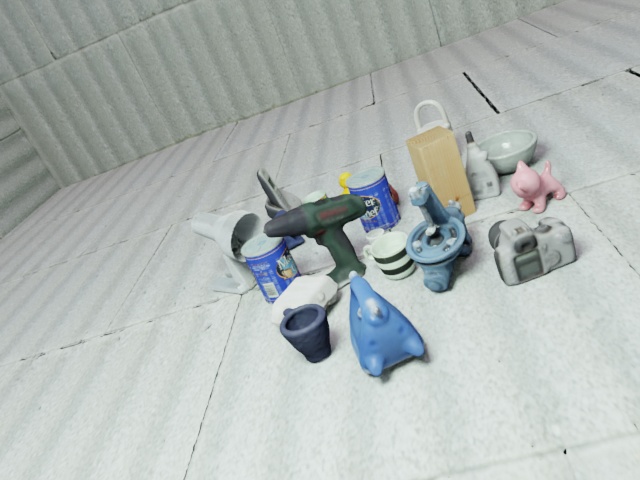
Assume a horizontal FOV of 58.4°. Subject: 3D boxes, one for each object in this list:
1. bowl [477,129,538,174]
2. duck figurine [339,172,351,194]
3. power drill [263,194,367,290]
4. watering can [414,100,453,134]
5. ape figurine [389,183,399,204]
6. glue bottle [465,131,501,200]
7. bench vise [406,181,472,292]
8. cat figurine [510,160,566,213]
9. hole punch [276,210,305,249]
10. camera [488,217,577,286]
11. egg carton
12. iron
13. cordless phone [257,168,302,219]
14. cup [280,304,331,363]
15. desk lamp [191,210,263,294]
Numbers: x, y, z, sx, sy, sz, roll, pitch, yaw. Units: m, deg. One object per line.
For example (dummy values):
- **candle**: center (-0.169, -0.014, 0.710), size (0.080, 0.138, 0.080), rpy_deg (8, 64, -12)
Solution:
- **bowl**: center (0.477, -0.216, 1.468), size (0.167, 0.075, 0.167), rpy_deg (-19, 25, 9)
- **duck figurine**: center (0.081, -0.153, 1.665), size (0.077, 0.086, 0.105), rpy_deg (-11, 28, 25)
- **power drill**: center (0.012, 0.005, 1.262), size (0.230, 0.209, 0.075), rpy_deg (-29, 26, -13)
- **watering can**: center (0.326, -0.302, 1.625), size (0.100, 0.194, 0.173), rpy_deg (-17, 26, 13)
- **ape figurine**: center (0.168, -0.132, 1.541), size (0.078, 0.092, 0.075), rpy_deg (-39, 29, -30)
- **glue bottle**: center (0.375, -0.180, 1.364), size (0.078, 0.173, 0.037), rpy_deg (-9, 28, 27)
- **bench vise**: center (0.225, -0.035, 1.145), size (0.121, 0.220, 0.207), rpy_deg (-14, 26, 18)
- **cat figurine**: center (0.464, -0.124, 1.244), size (0.128, 0.118, 0.067), rpy_deg (-33, 27, -20)
- **hole punch**: center (-0.109, -0.019, 1.554), size (0.101, 0.091, 0.108), rpy_deg (-30, 26, -14)
- **camera**: center (0.385, -0.002, 1.087), size (0.143, 0.101, 0.136), rpy_deg (-22, 25, 2)
- **egg carton**: center (-0.030, 0.134, 1.206), size (0.107, 0.069, 0.150), rpy_deg (-3, 31, 37)
- **iron**: center (0.090, 0.125, 1.034), size (0.118, 0.142, 0.257), rpy_deg (-25, 25, -3)
- **cordless phone**: center (-0.128, -0.145, 1.708), size (0.094, 0.185, 0.147), rpy_deg (-18, 25, 10)
- **cup**: center (-0.025, 0.179, 1.081), size (0.092, 0.095, 0.117), rpy_deg (-34, 27, -23)
- **desk lamp**: center (-0.221, 0.024, 1.414), size (0.202, 0.214, 0.118), rpy_deg (0, 33, 40)
